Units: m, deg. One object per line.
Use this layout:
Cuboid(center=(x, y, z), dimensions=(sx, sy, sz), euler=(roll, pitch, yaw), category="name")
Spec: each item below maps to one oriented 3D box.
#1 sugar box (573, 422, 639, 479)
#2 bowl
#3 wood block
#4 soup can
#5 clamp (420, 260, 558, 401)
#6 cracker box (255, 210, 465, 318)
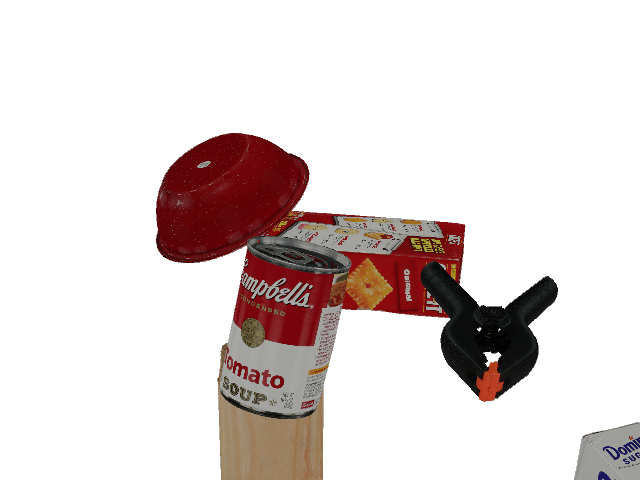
Cuboid(center=(0.180, 0.175, 0.501), dimensions=(0.048, 0.093, 0.176), euler=(-9, 28, -21), category="sugar box")
Cuboid(center=(-0.094, -0.052, 0.994), dimensions=(0.162, 0.055, 0.162), euler=(-21, 32, 14), category="bowl")
Cuboid(center=(-0.043, 0.202, 0.949), dimensions=(0.090, 0.206, 0.091), euler=(0, 20, -2), category="wood block")
Cuboid(center=(-0.024, 0.055, 0.688), dimensions=(0.068, 0.102, 0.068), euler=(12, 13, -3), category="soup can")
Cuboid(center=(0.151, 0.071, 0.893), dimensions=(0.120, 0.039, 0.171), euler=(-2, 33, 0), category="clamp")
Cuboid(center=(0.044, 0.024, 1.146), dimensions=(0.214, 0.072, 0.164), euler=(5, 15, 9), category="cracker box")
